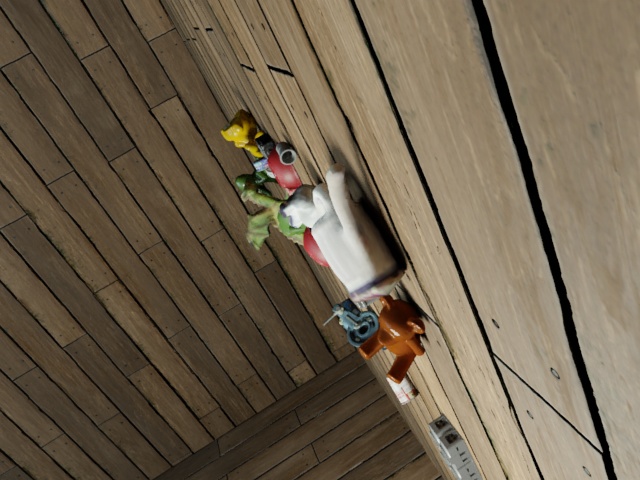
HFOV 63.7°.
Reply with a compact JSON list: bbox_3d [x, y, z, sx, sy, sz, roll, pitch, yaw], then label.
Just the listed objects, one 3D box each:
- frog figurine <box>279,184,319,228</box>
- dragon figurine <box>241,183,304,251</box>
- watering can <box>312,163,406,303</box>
[{"bbox_3d":[0.004,-0.061,1.210,0.160,0.125,0.134,17,144,22],"label":"frog figurine"},{"bbox_3d":[-0.149,-0.047,1.864,0.413,0.244,0.121,60,169,8],"label":"dragon figurine"},{"bbox_3d":[0.054,-0.003,0.859,0.225,0.104,0.345,58,175,5],"label":"watering can"}]
